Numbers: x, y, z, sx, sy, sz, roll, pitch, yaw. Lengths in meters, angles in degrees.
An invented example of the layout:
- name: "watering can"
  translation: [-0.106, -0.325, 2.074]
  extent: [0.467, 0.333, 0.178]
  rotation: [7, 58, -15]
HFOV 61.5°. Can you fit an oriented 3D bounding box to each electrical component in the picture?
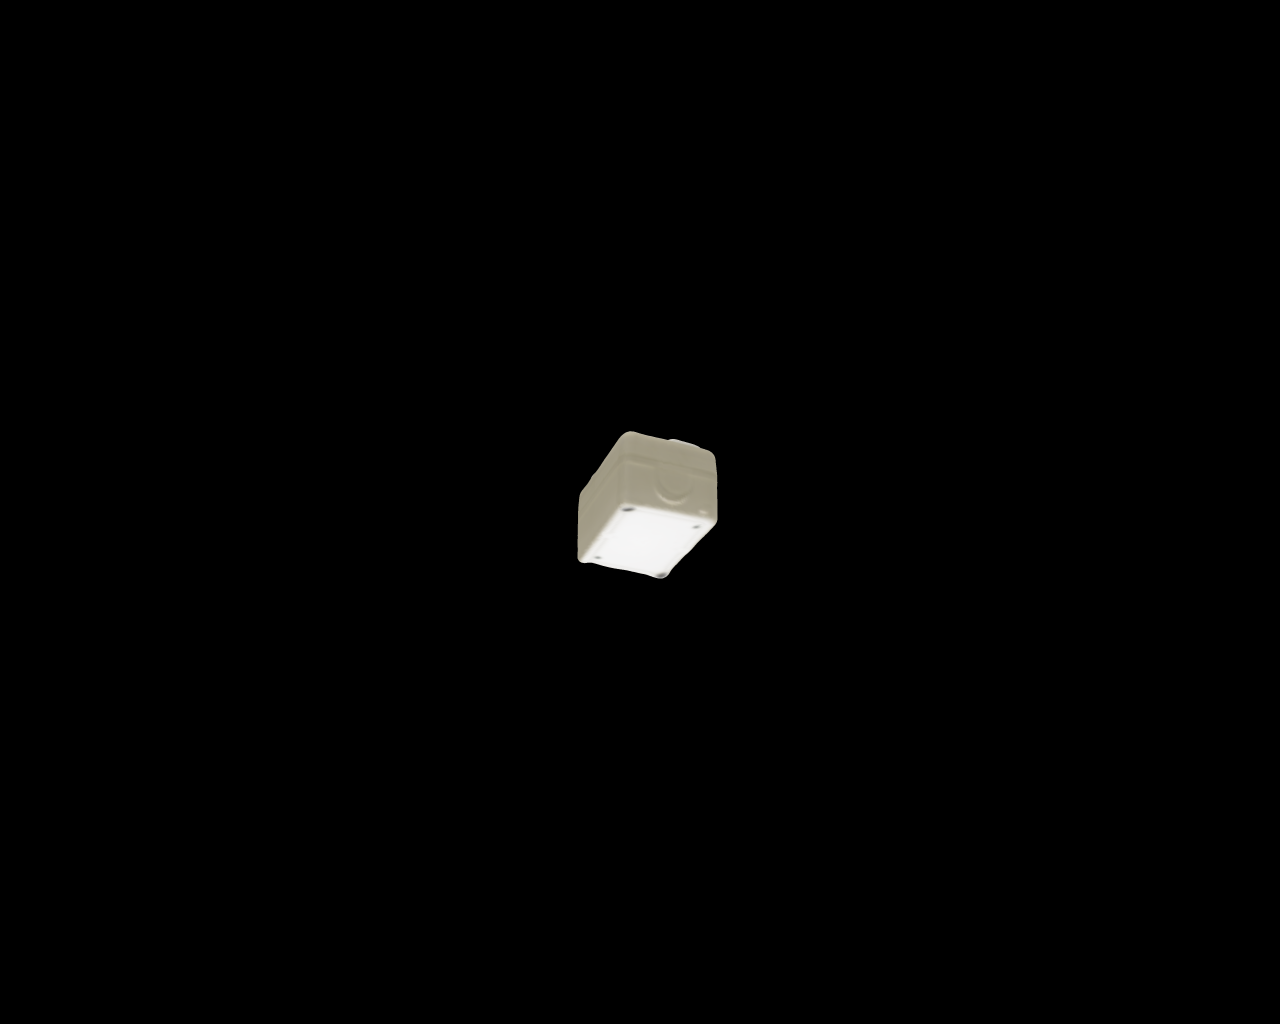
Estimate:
- name: "electrical component"
  translation: [0.001, -0.003, 0.650]
  extent: [0.062, 0.061, 0.096]
  rotation: [12, -33, -19]
